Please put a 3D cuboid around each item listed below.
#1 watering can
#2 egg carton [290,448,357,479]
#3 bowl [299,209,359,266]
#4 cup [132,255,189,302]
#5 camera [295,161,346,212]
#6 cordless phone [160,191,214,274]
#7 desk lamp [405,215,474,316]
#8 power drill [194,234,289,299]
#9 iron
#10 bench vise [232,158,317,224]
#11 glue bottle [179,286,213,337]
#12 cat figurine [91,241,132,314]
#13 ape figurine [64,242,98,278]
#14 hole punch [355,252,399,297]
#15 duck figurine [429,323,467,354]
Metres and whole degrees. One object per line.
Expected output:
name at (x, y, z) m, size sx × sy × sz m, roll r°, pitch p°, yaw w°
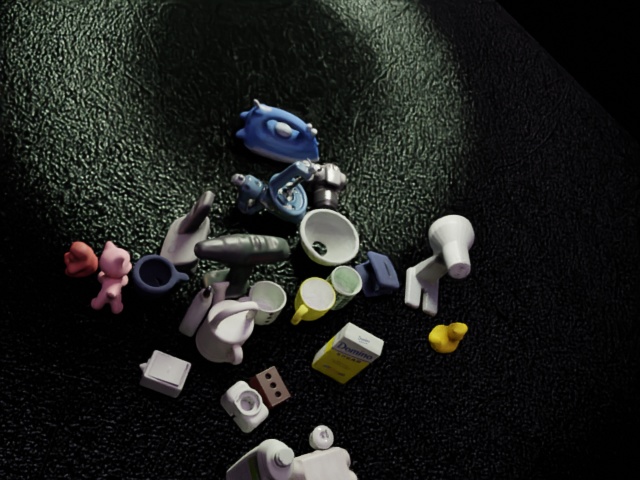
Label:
watering can at (-0.195, 0.171, 1.207) m, size 0.101 × 0.193 × 0.173 m, roll -31°, pitch 77°, yaw -38°
egg carton at (0.003, 0.490, 1.179) m, size 0.151 × 0.069 × 0.107 m, roll -6°, pitch 62°, yaw -31°
bowl at (0.014, 0.005, 1.505) m, size 0.168 × 0.074 × 0.167 m, roll 14°, pitch 54°, yaw -19°
cup at (-0.351, 0.093, 1.242) m, size 0.118 × 0.095 × 0.091 m, roll 6°, pitch 56°, yaw -24°
camera at (0.003, -0.142, 1.581) m, size 0.143 × 0.100 × 0.137 m, roll 14°, pitch 54°, yaw -19°
cordless phone at (-0.291, -0.019, 1.290) m, size 0.094 × 0.185 × 0.147 m, roll 18°, pitch 53°, yaw -16°
desk lamp at (0.330, 0.065, 1.541) m, size 0.118 × 0.213 × 0.203 m, roll 21°, pitch 52°, yaw -14°
power drill at (-0.190, 0.055, 1.277) m, size 0.230 × 0.208 × 0.075 m, roll -8°, pitch 63°, yaw -32°
iron at (-0.097, -0.306, 1.611) m, size 0.259 × 0.141 × 0.118 m, roll 16°, pitch 53°, yaw -17°
bench vise at (-0.107, -0.126, 1.435) m, size 0.208 × 0.219 × 0.121 m, roll 2°, pitch 58°, yaw -27°
glue bottle at (-0.253, 0.139, 1.211) m, size 0.037 × 0.173 × 0.078 m, roll 28°, pitch 50°, yaw -8°
cat figurine at (-0.431, 0.073, 1.198) m, size 0.067 × 0.117 × 0.127 m, roll 10°, pitch 55°, yaw -21°
ape figurine at (-0.504, 0.036, 1.202) m, size 0.076 × 0.092 × 0.078 m, roll 28°, pitch 50°, yaw -9°
hole punch at (0.160, 0.086, 1.518) m, size 0.101 × 0.091 × 0.108 m, roll -5°, pitch 62°, yaw -30°
duck figurine at (0.344, 0.250, 1.508) m, size 0.105 × 0.086 × 0.077 m, roll -15°, pitch 67°, yaw -34°
